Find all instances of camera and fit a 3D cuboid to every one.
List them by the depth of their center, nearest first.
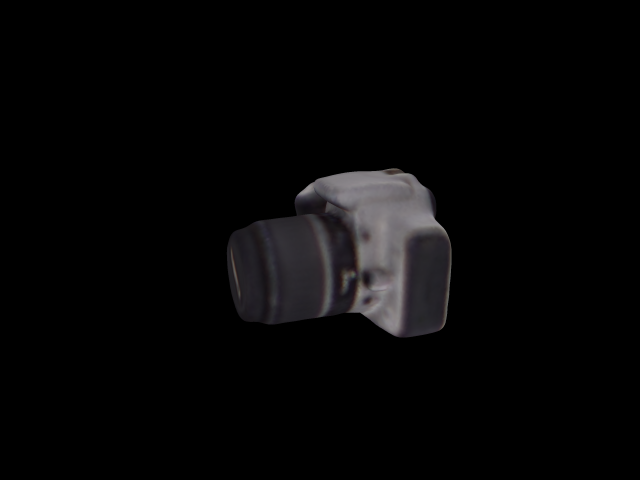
[{"bbox_3d":[0.004,0.001,0.400,0.137,0.101,0.142,-7,19,-20],"label":"camera"}]
